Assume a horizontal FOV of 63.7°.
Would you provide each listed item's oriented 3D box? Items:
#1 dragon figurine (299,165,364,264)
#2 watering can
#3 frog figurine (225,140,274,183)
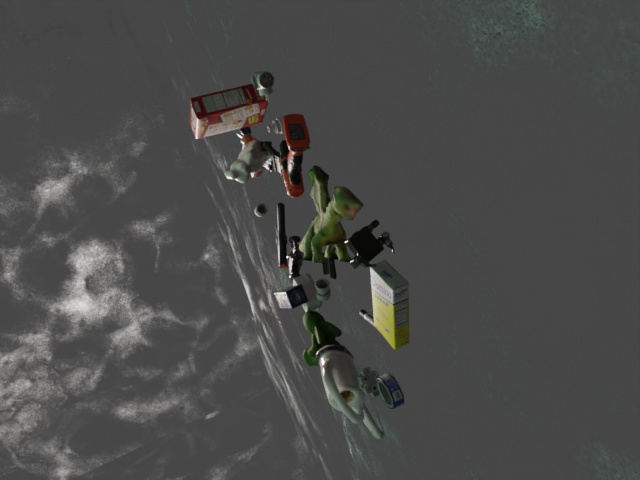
[{"bbox_3d":[0.004,-0.065,1.284,0.411,0.122,0.242,-168,77,-68],"label":"dragon figurine"},{"bbox_3d":[0.086,0.449,1.534,0.341,0.103,0.229,54,-168,-41],"label":"watering can"},{"bbox_3d":[-0.236,-0.249,1.650,0.137,0.160,0.122,9,117,70],"label":"frog figurine"}]
